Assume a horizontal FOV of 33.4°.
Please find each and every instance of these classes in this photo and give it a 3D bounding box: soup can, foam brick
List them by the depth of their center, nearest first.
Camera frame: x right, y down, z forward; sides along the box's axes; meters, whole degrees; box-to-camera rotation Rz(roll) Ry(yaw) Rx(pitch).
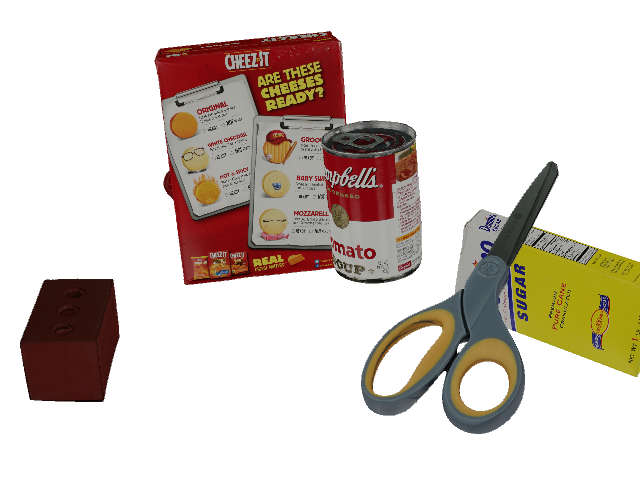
[{"bbox_3d":[-0.174,0.069,0.748,0.053,0.051,0.078,0,31,-1],"label":"foam brick"},{"bbox_3d":[0.038,-0.028,0.777,0.068,0.102,0.068,-5,25,2],"label":"soup can"}]

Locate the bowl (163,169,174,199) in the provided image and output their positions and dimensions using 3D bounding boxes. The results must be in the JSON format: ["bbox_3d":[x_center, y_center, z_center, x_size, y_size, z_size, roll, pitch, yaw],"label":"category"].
[{"bbox_3d":[-0.113,-0.053,1.325,0.162,0.055,0.162,0,31,0],"label":"bowl"}]

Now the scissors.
[{"bbox_3d":[0.107,0.033,0.602,0.201,0.016,0.096,-42,50,-21],"label":"scissors"}]

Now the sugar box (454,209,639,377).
[{"bbox_3d":[0.207,0.044,0.937,0.176,0.093,0.048,18,35,25],"label":"sugar box"}]

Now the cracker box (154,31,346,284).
[{"bbox_3d":[-0.057,-0.076,0.984,0.164,0.214,0.072,-6,20,-5],"label":"cracker box"}]
